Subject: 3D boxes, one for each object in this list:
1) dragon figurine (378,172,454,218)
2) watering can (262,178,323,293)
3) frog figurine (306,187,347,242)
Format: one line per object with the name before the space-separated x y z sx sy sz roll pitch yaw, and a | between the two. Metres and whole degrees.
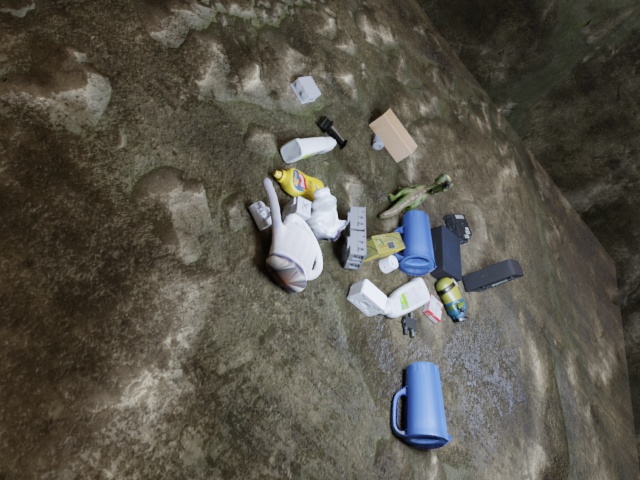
dragon figurine | 0.409 -0.186 2.048 0.417 0.240 0.121 -38 101 -52
watering can | -0.097 0.004 1.487 0.342 0.103 0.230 53 37 -31
frog figurine | 0.005 -0.083 1.644 0.139 0.122 0.158 -41 110 -32
